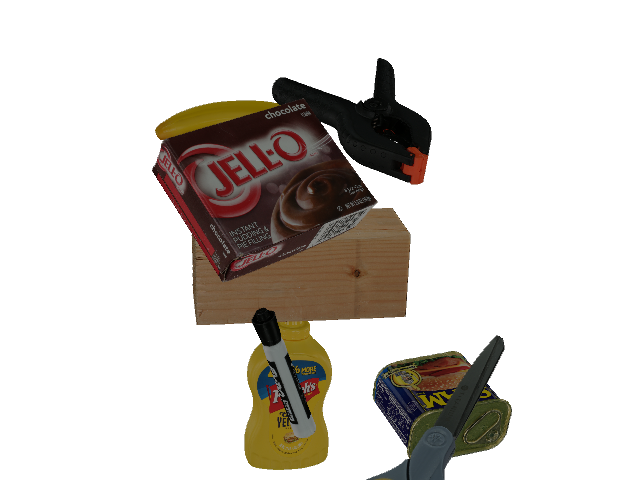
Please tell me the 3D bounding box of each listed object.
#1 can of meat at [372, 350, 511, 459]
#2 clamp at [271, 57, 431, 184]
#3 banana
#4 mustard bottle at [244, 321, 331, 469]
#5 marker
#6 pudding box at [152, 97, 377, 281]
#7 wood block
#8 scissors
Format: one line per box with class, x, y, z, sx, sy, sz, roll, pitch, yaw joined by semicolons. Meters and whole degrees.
can of meat;0.109;0.149;0.976;0.102;0.057;0.084;-7;31;-22
clamp;0.033;-0.105;0.923;0.120;0.039;0.171;-14;39;-13
banana;-0.090;-0.134;1.224;0.198;0.037;0.069;8;42;18
mustard bottle;-0.036;0.164;1.215;0.096;0.192;0.058;0;17;-12
marker;-0.028;0.103;0.828;0.020;0.121;0.020;-13;30;8
pudding box;-0.035;-0.034;0.668;0.113;0.090;0.039;-21;-21;-36
wood block;-0.023;0.024;1.060;0.206;0.091;0.090;-1;19;-9
scissors;0.075;0.128;0.592;0.096;0.016;0.201;26;50;39
